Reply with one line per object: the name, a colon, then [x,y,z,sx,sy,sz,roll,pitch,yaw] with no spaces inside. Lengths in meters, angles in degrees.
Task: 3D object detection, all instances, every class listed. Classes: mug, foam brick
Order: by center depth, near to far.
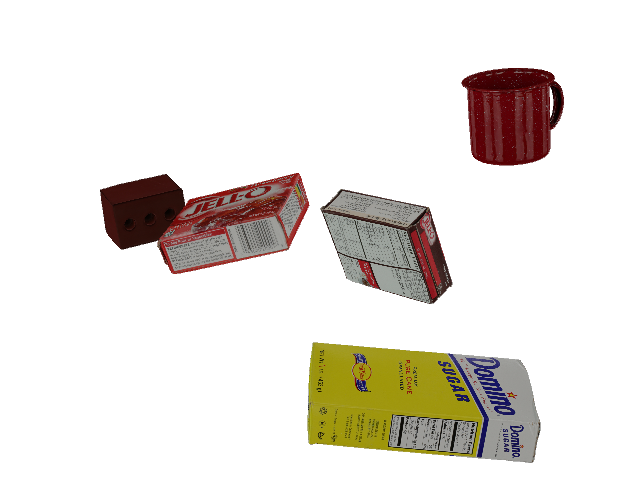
mug: [0.204,-0.130,1.101,0.117,0.081,0.093,-19,25,-29]
foam brick: [-0.187,-0.031,1.128,0.078,0.053,0.051,-16,29,-20]

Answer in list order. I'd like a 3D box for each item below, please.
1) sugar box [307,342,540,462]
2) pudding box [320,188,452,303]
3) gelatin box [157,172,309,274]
sugar box: [0.078,0.126,0.844,0.176,0.048,0.093,2,26,0]
pudding box: [0.061,0.005,0.999,0.114,0.090,0.039,13,44,42]
gelatin box: [-0.058,-0.013,0.732,0.089,0.030,0.073,-12,22,17]
